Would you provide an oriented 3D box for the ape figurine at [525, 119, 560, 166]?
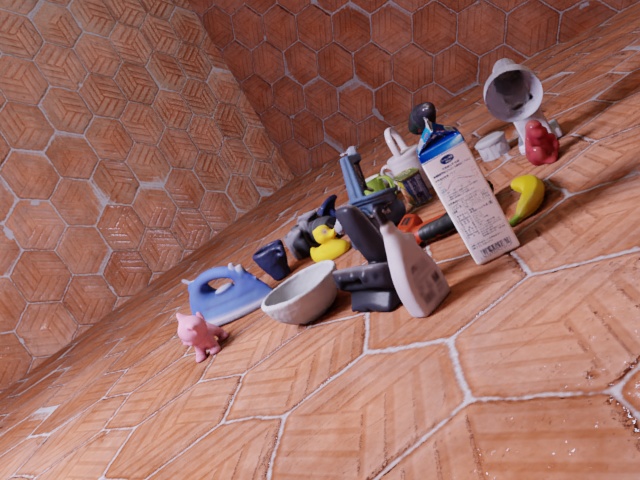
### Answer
[{"bbox_3d":[0.450,-0.204,1.178,0.078,0.092,0.076,-34,12,-12],"label":"ape figurine"}]

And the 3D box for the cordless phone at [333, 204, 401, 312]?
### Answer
[{"bbox_3d":[0.068,0.024,0.959,0.094,0.185,0.147,-40,14,-35],"label":"cordless phone"}]

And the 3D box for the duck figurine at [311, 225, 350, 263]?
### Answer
[{"bbox_3d":[0.013,0.005,1.438,0.104,0.086,0.078,-25,13,29],"label":"duck figurine"}]

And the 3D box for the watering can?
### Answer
[{"bbox_3d":[0.239,-0.223,1.550,0.172,0.194,0.101,-29,12,9],"label":"watering can"}]

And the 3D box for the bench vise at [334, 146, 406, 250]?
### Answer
[{"bbox_3d":[0.100,-0.101,1.325,0.121,0.220,0.208,-24,14,33],"label":"bench vise"}]

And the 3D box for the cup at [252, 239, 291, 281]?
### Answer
[{"bbox_3d":[-0.112,0.057,1.522,0.092,0.095,0.117,-39,14,-35],"label":"cup"}]

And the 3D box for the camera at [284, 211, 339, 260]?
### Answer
[{"bbox_3d":[-0.016,-0.027,1.615,0.143,0.101,0.136,-38,13,-31],"label":"camera"}]

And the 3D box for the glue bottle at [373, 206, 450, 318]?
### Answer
[{"bbox_3d":[0.124,0.025,0.838,0.078,0.173,0.037,-39,14,-34],"label":"glue bottle"}]

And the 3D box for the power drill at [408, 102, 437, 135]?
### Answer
[{"bbox_3d":[0.312,-0.280,1.567,0.075,0.208,0.229,-31,11,1],"label":"power drill"}]

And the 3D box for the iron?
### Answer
[{"bbox_3d":[-0.233,0.122,1.437,0.257,0.141,0.119,-25,13,30],"label":"iron"}]

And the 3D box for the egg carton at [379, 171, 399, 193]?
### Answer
[{"bbox_3d":[0.172,-0.150,1.733,0.150,0.069,0.107,-34,12,-11],"label":"egg carton"}]

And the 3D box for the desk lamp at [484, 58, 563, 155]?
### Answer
[{"bbox_3d":[0.454,-0.307,1.300,0.117,0.214,0.203,-26,13,25],"label":"desk lamp"}]

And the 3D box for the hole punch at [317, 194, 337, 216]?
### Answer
[{"bbox_3d":[0.016,-0.075,1.765,0.101,0.091,0.109,-23,14,35],"label":"hole punch"}]

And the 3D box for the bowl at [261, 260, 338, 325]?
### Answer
[{"bbox_3d":[-0.025,0.113,1.104,0.167,0.075,0.167,-30,11,7],"label":"bowl"}]

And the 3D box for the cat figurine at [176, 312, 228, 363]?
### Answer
[{"bbox_3d":[-0.268,0.199,1.259,0.067,0.118,0.128,-29,12,9],"label":"cat figurine"}]
